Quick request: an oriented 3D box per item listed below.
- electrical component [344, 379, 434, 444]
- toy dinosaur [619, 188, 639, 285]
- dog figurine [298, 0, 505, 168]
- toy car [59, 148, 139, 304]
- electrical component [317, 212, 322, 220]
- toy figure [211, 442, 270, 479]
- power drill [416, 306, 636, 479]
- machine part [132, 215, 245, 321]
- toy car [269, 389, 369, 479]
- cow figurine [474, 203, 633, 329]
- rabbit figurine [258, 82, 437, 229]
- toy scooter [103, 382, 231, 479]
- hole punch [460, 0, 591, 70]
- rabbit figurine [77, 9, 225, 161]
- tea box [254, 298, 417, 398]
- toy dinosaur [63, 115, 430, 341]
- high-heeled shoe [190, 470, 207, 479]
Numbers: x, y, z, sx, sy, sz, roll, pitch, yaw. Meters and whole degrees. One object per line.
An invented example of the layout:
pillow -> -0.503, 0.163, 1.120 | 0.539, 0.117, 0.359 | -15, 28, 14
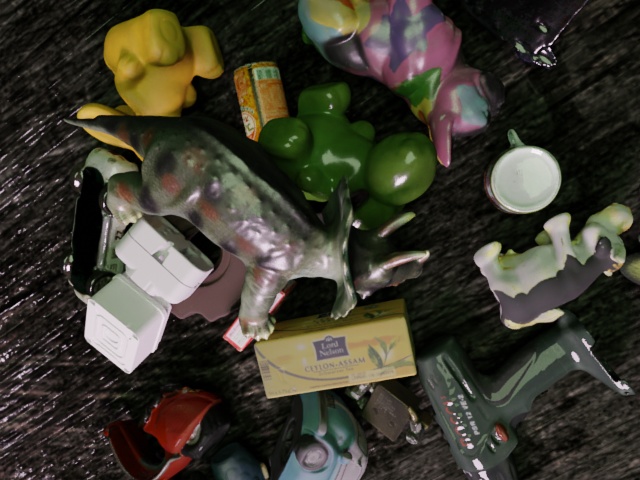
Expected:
electrical component -> 0.078, 0.194, 0.625 | 0.102, 0.045, 0.078 | 40, 124, 16
toy dinosaur -> 0.435, -0.019, 0.537 | 0.199, 0.105, 0.471 | 26, 94, 9
dog figurine -> 0.088, -0.179, 0.575 | 0.192, 0.108, 0.219 | -14, 96, 9
toy car -> -0.269, -0.012, 0.657 | 0.074, 0.056, 0.201 | 29, 114, 27
electrical component -> -0.001, -0.002, 0.647 | 0.094, 0.021, 0.063 | -6, 95, 9
toy figure -> -0.080, 0.329, 0.675 | 0.064, 0.058, 0.154 | -27, 96, 18
power drill -> 0.234, 0.186, 0.605 | 0.207, 0.086, 0.232 | -35, 87, 18
machine part -> -0.141, 0.011, 0.654 | 0.179, 0.056, 0.179 | 1, 96, 8
toy car -> 0.004, 0.254, 0.633 | 0.103, 0.109, 0.161 | 17, 107, -11
cow figurine -> 0.259, 0.027, 0.568 | 0.167, 0.068, 0.098 | -24, 64, 11
rabbit figurine -> 0.039, -0.070, 0.565 | 0.170, 0.121, 0.158 | 16, 133, 33
toy scooter -> -0.204, 0.248, 0.678 | 0.135, 0.075, 0.184 | 37, 96, 20
hole punch -> 0.225, -0.266, 0.563 | 0.142, 0.092, 0.115 | 40, 129, 1
rabbit figurine -> -0.193, -0.154, 0.616 | 0.162, 0.122, 0.173 | -10, 98, 14
tea box -> 0.021, 0.122, 0.617 | 0.170, 0.098, 0.068 | -13, 94, 8
toy dinosaur -> -0.084, -0.042, 0.514 | 0.405, 0.131, 0.192 | 36, 132, -4
high-heeled shoe -> -0.070, 0.384, 0.627 | 0.145, 0.086, 0.248 | -9, 82, -15
